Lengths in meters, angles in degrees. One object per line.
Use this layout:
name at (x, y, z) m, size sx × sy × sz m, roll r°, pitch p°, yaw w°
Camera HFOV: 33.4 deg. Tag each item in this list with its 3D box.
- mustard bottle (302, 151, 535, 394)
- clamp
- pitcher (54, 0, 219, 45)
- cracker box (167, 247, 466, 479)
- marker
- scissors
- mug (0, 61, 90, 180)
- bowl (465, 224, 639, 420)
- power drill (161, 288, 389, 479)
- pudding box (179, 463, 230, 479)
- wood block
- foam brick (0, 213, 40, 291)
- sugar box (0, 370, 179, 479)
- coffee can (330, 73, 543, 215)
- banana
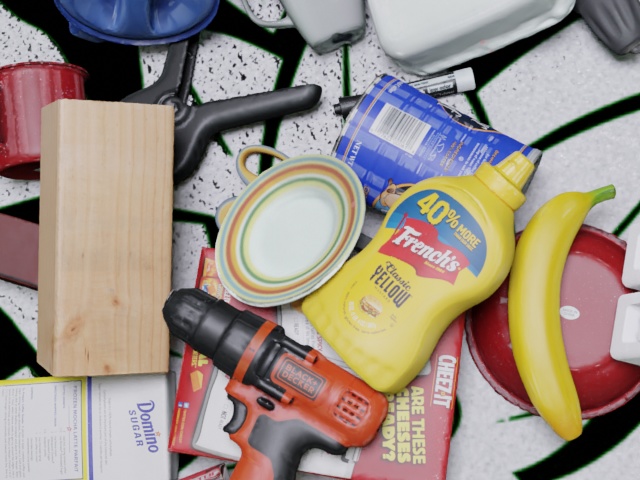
mustard bottle at (0.081, 0.013, 0.764) m, size 0.192 × 0.058 × 0.096 m, roll -47°, pitch 63°, yaw 7°
clamp at (-0.111, -0.106, 0.915) m, size 0.165 × 0.036 × 0.210 m, roll 37°, pitch 86°, yaw 19°
pitcher at (-0.160, -0.294, 0.913) m, size 0.149 × 0.145 × 0.243 m, roll -6°, pitch 65°, yaw 7°
cracker box at (0.001, 0.102, 0.842) m, size 0.214 × 0.072 × 0.164 m, roll 7°, pitch 80°, yaw 8°
marker at (0.071, -0.124, 0.907) m, size 0.121 × 0.020 × 0.020 m, roll -12°, pitch 77°, yaw 4°
scissors at (-0.006, 0.001, 0.892) m, size 0.202 × 0.016 × 0.096 m, roll 43°, pitch 88°, yaw 14°
mug at (-0.245, -0.099, 0.896) m, size 0.093 × 0.117 × 0.081 m, roll -12°, pitch 81°, yaw 32°
bowl at (0.194, 0.059, 0.834) m, size 0.162 × 0.055 × 0.162 m, roll -2°, pitch 78°, yaw 7°
power drill at (-0.069, 0.147, 0.773) m, size 0.184 × 0.057 × 0.187 m, roll 29°, pitch 84°, yaw 10°
pudding box at (-0.096, 0.240, 0.823) m, size 0.090 × 0.039 × 0.113 m, roll -21°, pitch 100°, yaw 3°
wood block at (-0.170, -0.002, 0.838) m, size 0.090 × 0.091 × 0.206 m, roll 1°, pitch 91°, yaw -24°
foam brick at (-0.253, 0.011, 0.902) m, size 0.078 × 0.053 × 0.051 m, roll 16°, pitch 80°, yaw 9°
sugar box at (-0.205, 0.157, 0.869) m, size 0.176 × 0.048 × 0.093 m, roll -3°, pitch 79°, yaw 3°
coffee can at (0.090, -0.056, 0.847) m, size 0.140 × 0.103 × 0.103 m, roll 29°, pitch 83°, yaw 12°
banana at (0.173, 0.045, 0.791) m, size 0.070 × 0.037 × 0.198 m, roll 10°, pitch 80°, yaw 10°
